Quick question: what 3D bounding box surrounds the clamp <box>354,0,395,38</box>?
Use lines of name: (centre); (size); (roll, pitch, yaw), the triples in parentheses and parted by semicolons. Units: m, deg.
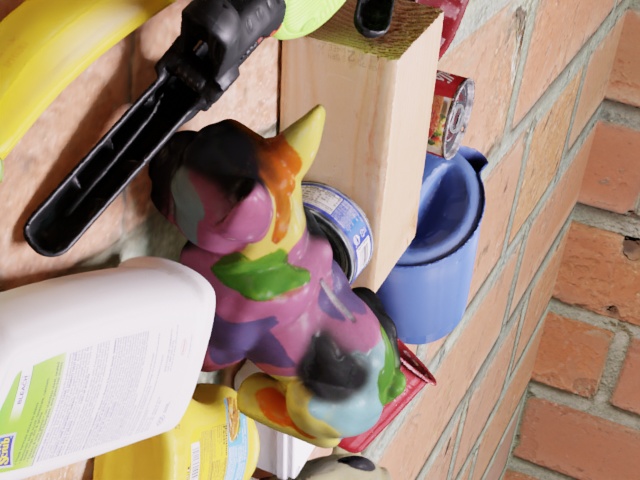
clamp: (0.055, -0.227, 0.737); (0.171, 0.039, 0.120); (-86, -160, -50)

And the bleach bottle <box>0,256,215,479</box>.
bleach bottle: (-0.141, 0.062, 0.501); (0.250, 0.068, 0.102); (-1, 107, -68)

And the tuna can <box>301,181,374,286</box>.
tuna can: (-0.005, 0.001, 0.794); (0.033, 0.086, 0.086); (-50, 152, -45)

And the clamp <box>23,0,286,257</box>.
clamp: (-0.071, -0.080, 0.556); (0.165, 0.036, 0.209); (-45, -172, 26)

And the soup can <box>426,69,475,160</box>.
soup can: (0.067, -0.111, 0.868); (0.068, 0.102, 0.068); (19, 90, -72)

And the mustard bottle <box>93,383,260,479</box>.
mustard bottle: (-0.086, 0.148, 0.739); (0.191, 0.058, 0.096); (15, 78, -72)

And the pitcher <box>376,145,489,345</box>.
pitcher: (0.078, 0.017, 1.014); (0.243, 0.149, 0.145); (76, 22, -64)

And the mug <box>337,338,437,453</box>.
mug: (0.018, 0.096, 0.801); (0.081, 0.117, 0.093); (-48, 167, 5)

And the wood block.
wood block: (0.026, -0.074, 0.808); (0.090, 0.090, 0.206); (-52, 154, -46)

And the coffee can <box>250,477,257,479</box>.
coffee can: (-0.063, 0.260, 0.843); (0.140, 0.103, 0.102); (80, 33, -55)

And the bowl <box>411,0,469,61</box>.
bowl: (0.085, -0.228, 0.886); (0.162, 0.055, 0.162); (18, 90, -72)

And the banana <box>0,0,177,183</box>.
banana: (-0.101, -0.086, 0.457); (0.197, 0.070, 0.037); (-57, 150, -36)
